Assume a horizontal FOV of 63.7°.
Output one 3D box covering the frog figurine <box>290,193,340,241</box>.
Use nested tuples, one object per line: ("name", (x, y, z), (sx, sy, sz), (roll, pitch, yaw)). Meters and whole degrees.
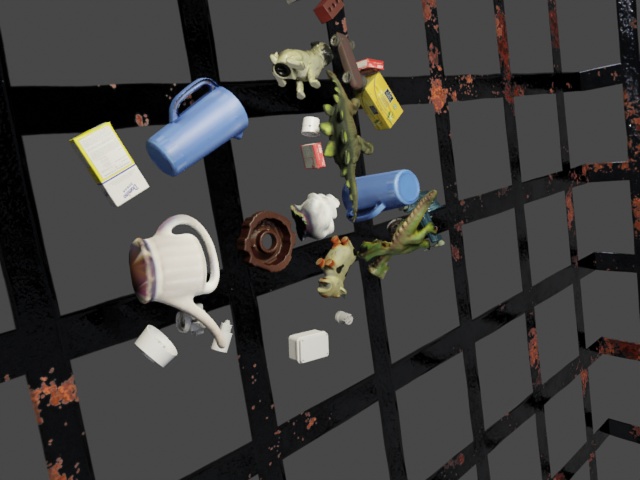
("frog figurine", (0.005, -0.078, 1.547), (0.161, 0.121, 0.138), (-24, 87, -25))

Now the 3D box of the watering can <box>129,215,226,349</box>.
("watering can", (-0.339, 0.106, 1.248), (0.225, 0.103, 0.351), (-5, 76, -40))

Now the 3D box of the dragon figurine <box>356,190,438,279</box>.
("dragon figurine", (0.230, 0.001, 1.624), (0.244, 0.124, 0.401), (-25, 150, -17))
